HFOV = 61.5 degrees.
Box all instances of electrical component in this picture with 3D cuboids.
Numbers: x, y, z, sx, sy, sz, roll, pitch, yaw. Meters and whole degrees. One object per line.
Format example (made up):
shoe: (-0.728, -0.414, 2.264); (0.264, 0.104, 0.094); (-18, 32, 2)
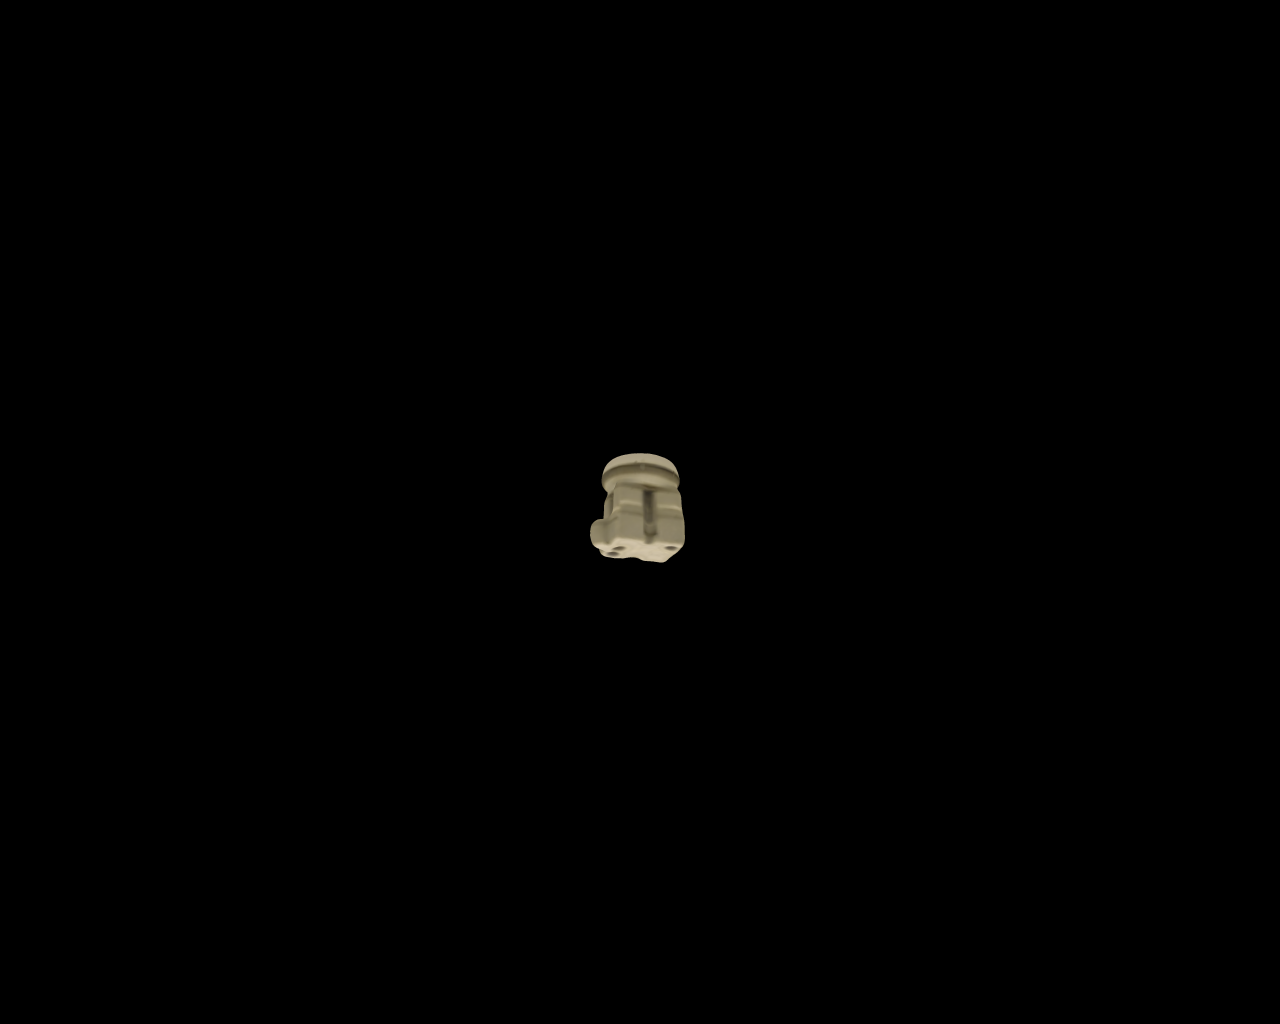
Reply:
electrical component: (0.001, -0.003, 0.650); (0.066, 0.055, 0.048); (8, -24, -18)
